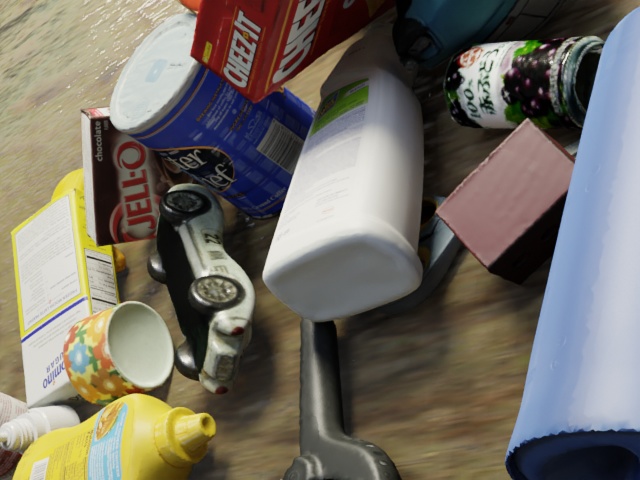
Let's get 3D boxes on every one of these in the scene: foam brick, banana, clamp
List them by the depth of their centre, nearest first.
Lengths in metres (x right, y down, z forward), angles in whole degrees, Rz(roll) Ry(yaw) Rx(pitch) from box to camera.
[{"bbox_3d":[0.116,-0.020,0.612,0.078,0.052,0.051,-46,61,14],"label":"foam brick"},{"bbox_3d":[-0.012,0.156,0.649,0.165,0.036,0.210,-50,37,9],"label":"clamp"},{"bbox_3d":[-0.229,-0.017,1.029,0.070,0.037,0.198,-44,38,15],"label":"banana"}]

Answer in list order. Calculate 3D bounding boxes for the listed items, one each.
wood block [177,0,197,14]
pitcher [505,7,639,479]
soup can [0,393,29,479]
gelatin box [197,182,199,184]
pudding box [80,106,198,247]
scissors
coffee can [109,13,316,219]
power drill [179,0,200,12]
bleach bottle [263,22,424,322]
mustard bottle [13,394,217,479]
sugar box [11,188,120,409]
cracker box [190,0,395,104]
[{"bbox_3d":[-0.026,-0.265,0.945,0.206,0.090,0.090,-52,36,4],"label":"wood block"},{"bbox_3d":[0.166,0.011,0.495,0.149,0.145,0.242,-4,56,32],"label":"pitcher"},{"bbox_3d":[-0.285,0.160,0.901,0.069,0.102,0.068,-29,44,32],"label":"soup can"},{"bbox_3d":[-0.140,-0.065,0.933,0.089,0.073,0.030,-53,37,3],"label":"gelatin box"},{"bbox_3d":[-0.149,-0.056,0.884,0.039,0.089,0.113,31,126,57],"label":"pudding box"},{"bbox_3d":[0.099,-0.008,0.664,0.202,0.016,0.096,-17,49,42],"label":"scissors"},{"bbox_3d":[-0.076,-0.093,0.825,0.103,0.140,0.103,-29,44,32],"label":"coffee can"},{"bbox_3d":[-0.032,-0.227,0.823,0.057,0.187,0.185,33,127,24],"label":"power drill"},{"bbox_3d":[0.033,-0.066,0.732,0.103,0.068,0.250,-23,38,36],"label":"bleach bottle"},{"bbox_3d":[-0.148,0.165,0.777,0.192,0.058,0.096,-29,44,32],"label":"mustard bottle"},{"bbox_3d":[-0.219,0.052,0.926,0.093,0.048,0.176,-31,60,30],"label":"sugar box"},{"bbox_3d":[0.016,-0.212,0.733,0.213,0.072,0.164,-42,-17,-36],"label":"cracker box"}]
